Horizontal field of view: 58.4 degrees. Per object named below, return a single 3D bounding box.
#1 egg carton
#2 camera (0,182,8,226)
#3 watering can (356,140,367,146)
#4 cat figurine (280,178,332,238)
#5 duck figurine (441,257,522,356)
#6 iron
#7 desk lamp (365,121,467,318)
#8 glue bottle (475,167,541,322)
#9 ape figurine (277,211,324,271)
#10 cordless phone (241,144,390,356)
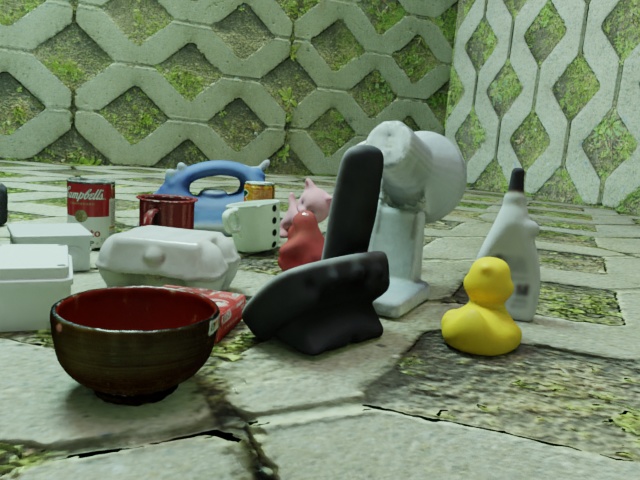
[{"bbox_3d":[-0.172,0.026,0.656,0.150,0.069,0.107,6,10,7],"label":"egg carton"},{"bbox_3d":[-0.597,-0.069,0.914,0.143,0.101,0.136,4,10,-6],"label":"camera"},{"bbox_3d":[0.077,-0.057,0.883,0.101,0.194,0.172,3,10,-9],"label":"watering can"},{"bbox_3d":[-0.023,-0.055,1.049,0.067,0.118,0.127,-2,12,-35],"label":"cat figurine"},{"bbox_3d":[0.161,0.060,0.562,0.077,0.086,0.105,10,11,27],"label":"duck figurine"},{"bbox_3d":[-0.206,-0.085,1.068,0.259,0.141,0.118,0,11,-26],"label":"iron"},{"bbox_3d":[0.099,-0.034,0.703,0.117,0.213,0.204,9,11,25],"label":"desk lamp"},{"bbox_3d":[0.218,0.004,0.658,0.078,0.173,0.037,7,10,14],"label":"glue bottle"},{"bbox_3d":[-0.021,0.005,0.775,0.078,0.092,0.075,-2,12,-34],"label":"ape figurine"},{"bbox_3d":[0.005,0.002,0.534,0.093,0.185,0.148,12,12,36],"label":"cordless phone"}]
